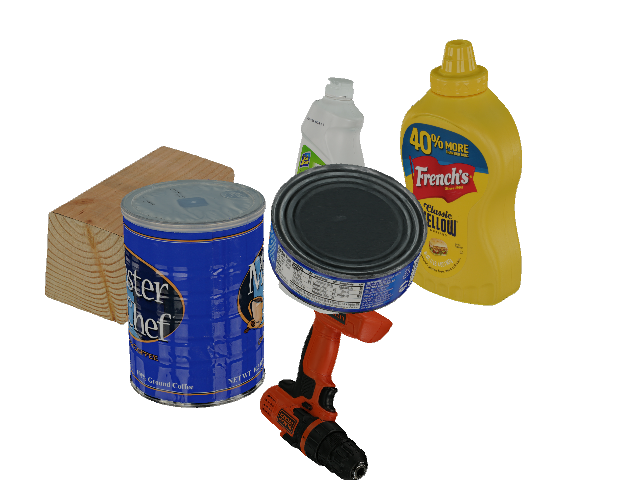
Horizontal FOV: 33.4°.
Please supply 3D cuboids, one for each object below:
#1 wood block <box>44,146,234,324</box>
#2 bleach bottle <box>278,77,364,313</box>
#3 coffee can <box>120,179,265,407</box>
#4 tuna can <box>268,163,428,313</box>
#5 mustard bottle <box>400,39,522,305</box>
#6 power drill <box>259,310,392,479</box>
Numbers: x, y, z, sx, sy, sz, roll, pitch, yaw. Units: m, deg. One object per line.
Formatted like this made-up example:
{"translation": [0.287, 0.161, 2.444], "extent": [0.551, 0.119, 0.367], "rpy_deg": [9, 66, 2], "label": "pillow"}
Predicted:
{"translation": [-0.173, -0.012, 1.051], "extent": [0.090, 0.091, 0.205], "rpy_deg": [19, 27, 15], "label": "wood block"}
{"translation": [0.012, -0.052, 1.186], "extent": [0.067, 0.251, 0.103], "rpy_deg": [-7, 22, -39], "label": "bleach bottle"}
{"translation": [-0.092, 0.036, 0.783], "extent": [0.103, 0.140, 0.103], "rpy_deg": [1, 20, 0], "label": "coffee can"}
{"translation": [0.014, -0.001, 0.589], "extent": [0.086, 0.086, 0.034], "rpy_deg": [0, -43, -9], "label": "tuna can"}
{"translation": [0.102, -0.052, 0.784], "extent": [0.058, 0.192, 0.096], "rpy_deg": [-25, 33, -37], "label": "mustard bottle"}
{"translation": [0.015, 0.165, 1.246], "extent": [0.057, 0.188, 0.185], "rpy_deg": [15, 10, -43], "label": "power drill"}
